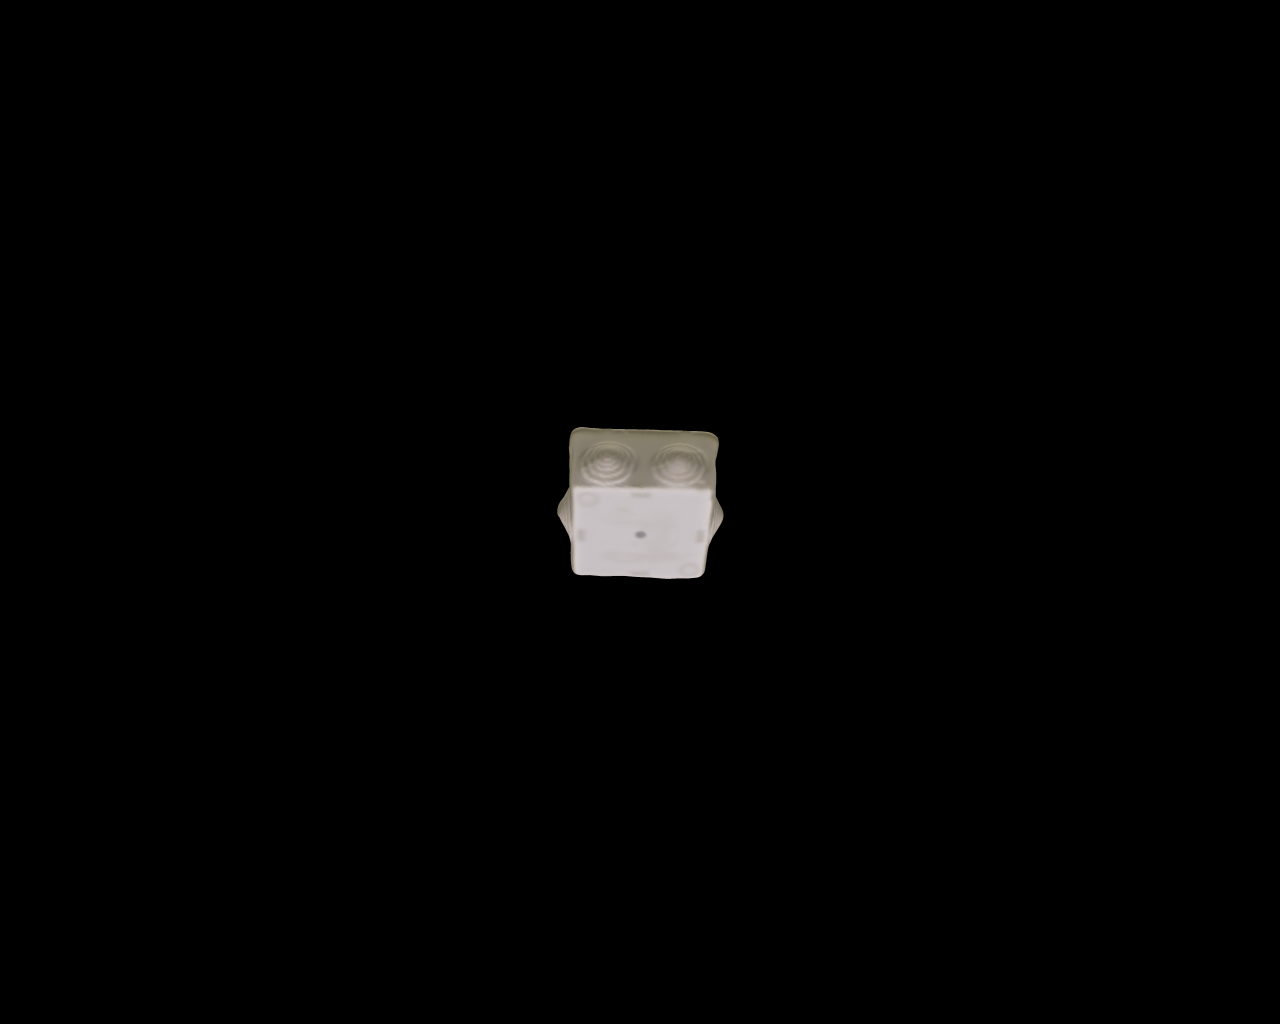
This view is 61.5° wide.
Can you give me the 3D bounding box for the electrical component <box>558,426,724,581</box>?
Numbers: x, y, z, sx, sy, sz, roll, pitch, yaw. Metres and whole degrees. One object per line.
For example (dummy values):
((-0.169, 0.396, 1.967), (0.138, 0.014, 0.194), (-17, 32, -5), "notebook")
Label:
((0.001, -0.003, 0.650), (0.100, 0.048, 0.099), (2, -43, -2), "electrical component")
